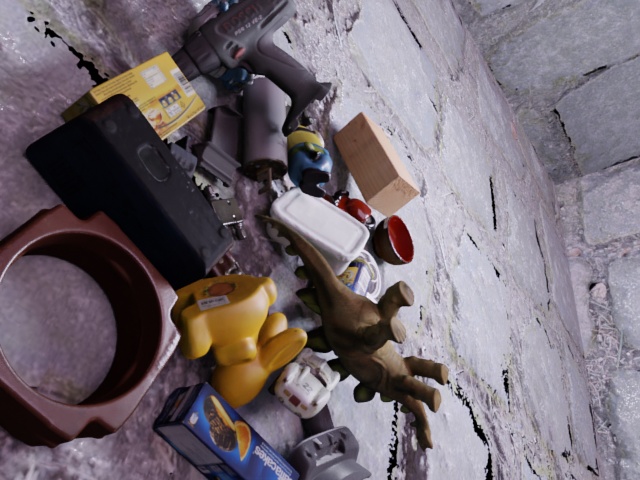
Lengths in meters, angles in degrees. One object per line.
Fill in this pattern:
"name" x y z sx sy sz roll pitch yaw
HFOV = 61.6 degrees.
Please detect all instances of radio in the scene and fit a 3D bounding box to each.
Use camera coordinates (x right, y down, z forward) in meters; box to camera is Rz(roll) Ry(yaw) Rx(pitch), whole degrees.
"radio" -0.214 -0.046 0.628 0.229 0.131 0.073 55 38 -21

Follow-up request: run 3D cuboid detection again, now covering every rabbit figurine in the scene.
"rabbit figurine" -0.107 0.134 0.700 0.162 0.122 0.173 -13 109 -28

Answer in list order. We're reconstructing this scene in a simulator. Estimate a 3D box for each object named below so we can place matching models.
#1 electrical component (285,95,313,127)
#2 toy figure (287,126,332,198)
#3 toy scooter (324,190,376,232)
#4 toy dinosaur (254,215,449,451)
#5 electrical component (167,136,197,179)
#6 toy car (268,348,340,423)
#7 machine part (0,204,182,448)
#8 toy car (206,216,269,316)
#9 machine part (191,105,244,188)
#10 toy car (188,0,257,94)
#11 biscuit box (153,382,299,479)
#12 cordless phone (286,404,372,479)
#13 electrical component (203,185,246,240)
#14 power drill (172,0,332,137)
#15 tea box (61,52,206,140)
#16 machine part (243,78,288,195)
"electrical component" -0.059 -0.237 1.033 0.102 0.045 0.078 30 48 -44
"toy figure" -0.028 -0.146 0.951 0.089 0.082 0.180 32 25 -28
"toy scooter" 0.035 -0.047 1.041 0.135 0.075 0.184 52 34 -6
"toy dinosaur" 0.058 0.145 0.854 0.471 0.199 0.105 63 34 -10
"electrical component" -0.205 -0.097 0.722 0.047 0.075 0.119 31 53 -45
"toy car" -0.017 0.201 0.769 0.073 0.056 0.201 39 7 8
"machine part" -0.256 0.084 0.542 0.200 0.087 0.201 54 35 -22
"toy car" -0.136 0.043 0.767 0.202 0.053 0.089 59 38 -17
"machine part" -0.159 -0.156 0.854 0.084 0.039 0.139 32 50 -37
"toy car" -0.166 -0.328 0.893 0.103 0.109 0.161 -10 93 -34
"biscuit box" -0.111 0.266 0.672 0.202 0.059 0.063 53 37 -23
"cordless phone" -0.014 0.288 0.803 0.146 0.089 0.184 7 56 -52
"electrical component" -0.146 -0.041 0.823 0.063 0.021 0.094 -19 88 -57
"power drill" -0.100 -0.260 0.838 0.207 0.232 0.086 45 0 -10
"tea box" -0.240 -0.172 0.716 0.098 0.068 0.170 56 36 -17
"machine part" -0.095 -0.190 0.926 0.079 0.079 0.243 26 52 -46
